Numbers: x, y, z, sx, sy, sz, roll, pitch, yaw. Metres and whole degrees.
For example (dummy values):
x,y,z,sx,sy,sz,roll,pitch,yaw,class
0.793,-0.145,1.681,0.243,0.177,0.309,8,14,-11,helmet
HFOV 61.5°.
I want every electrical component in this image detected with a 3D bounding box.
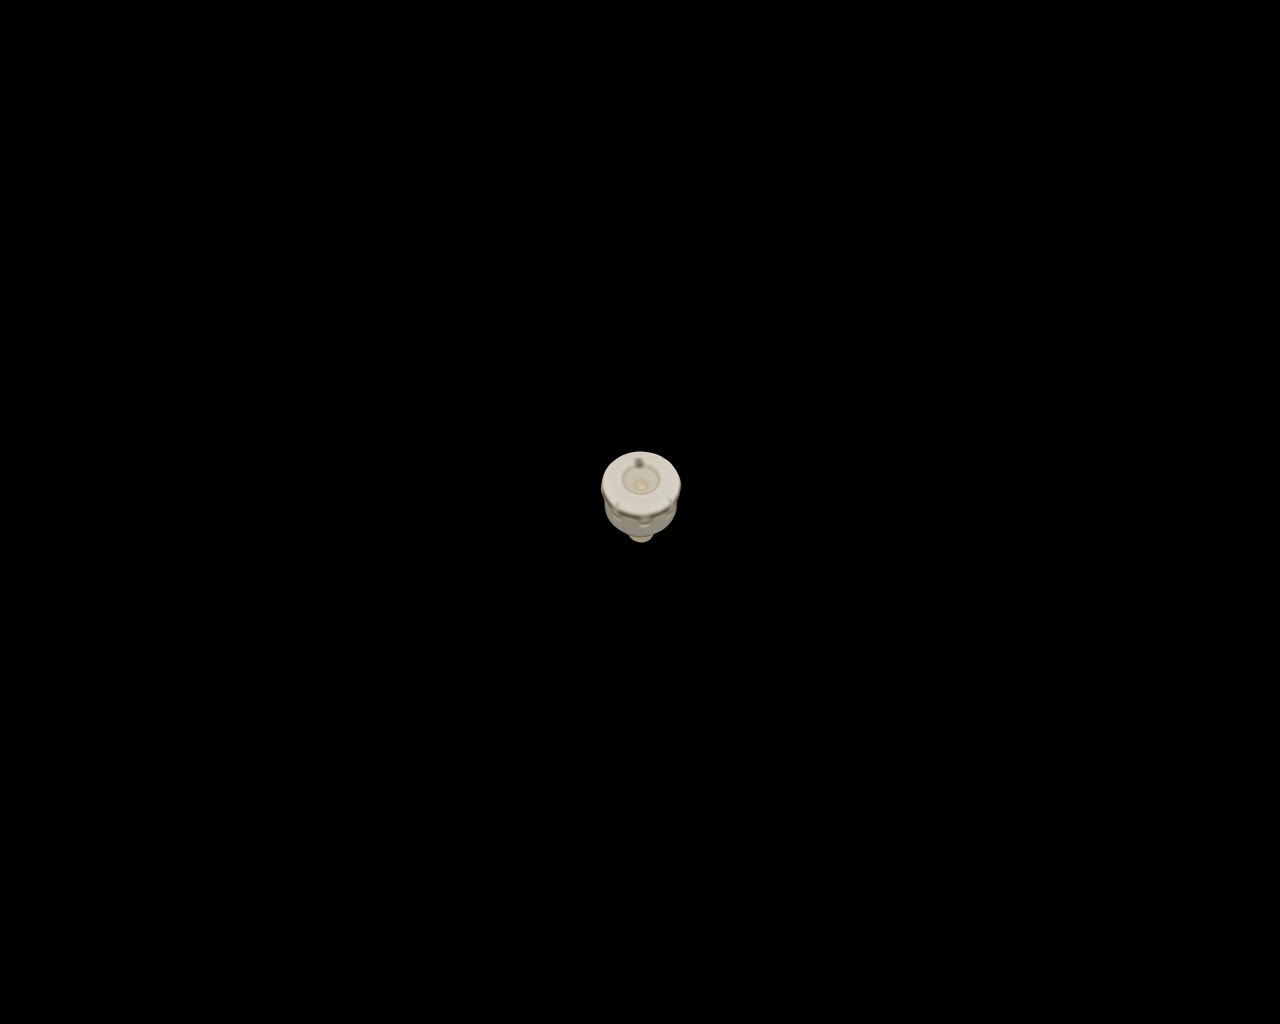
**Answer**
x,y,z,sx,sy,sz,roll,pitch,yaw,class
0.001,-0.003,0.650,0.048,0.048,0.062,0,-34,0,electrical component
